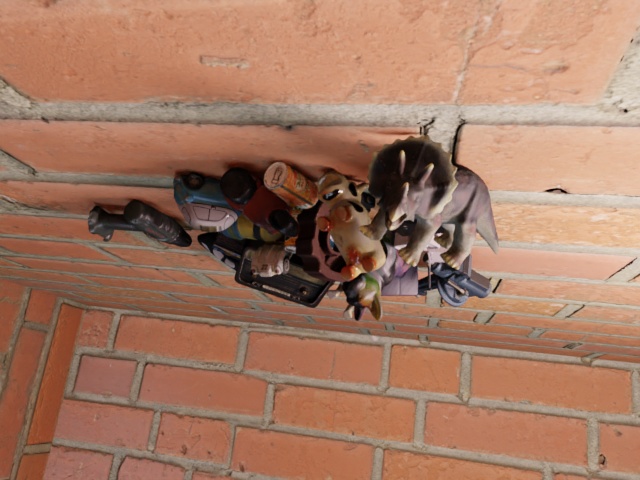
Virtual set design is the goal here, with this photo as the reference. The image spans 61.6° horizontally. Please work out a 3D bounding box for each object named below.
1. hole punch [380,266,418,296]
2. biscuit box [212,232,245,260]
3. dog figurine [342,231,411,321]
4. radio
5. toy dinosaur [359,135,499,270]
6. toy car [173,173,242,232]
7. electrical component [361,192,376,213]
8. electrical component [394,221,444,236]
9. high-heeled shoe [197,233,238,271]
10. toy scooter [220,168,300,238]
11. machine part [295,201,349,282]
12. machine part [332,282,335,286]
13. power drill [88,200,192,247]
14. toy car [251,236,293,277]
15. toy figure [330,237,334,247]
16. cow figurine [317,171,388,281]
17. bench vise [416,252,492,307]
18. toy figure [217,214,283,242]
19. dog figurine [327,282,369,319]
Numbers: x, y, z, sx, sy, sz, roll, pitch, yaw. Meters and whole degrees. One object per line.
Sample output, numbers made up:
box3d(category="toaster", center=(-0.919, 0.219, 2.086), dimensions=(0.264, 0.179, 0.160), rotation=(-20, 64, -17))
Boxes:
box3d(category="hole punch", center=(0.184, 0.082, 1.333), dimensions=(0.142, 0.115, 0.092), rotation=(1, -167, -11))
box3d(category="biscuit box", center=(-0.174, 0.032, 1.390), dimensions=(0.202, 0.063, 0.059), rotation=(26, 163, -11))
box3d(category="dog figurine", center=(0.139, 0.080, 1.220), dimensions=(0.191, 0.219, 0.109), rotation=(20, 163, -35))
box3d(category="radio", center=(-0.088, 0.075, 1.314), dimensions=(0.229, 0.073, 0.131), rotation=(21, 128, -9))
box3d(category="toy dinosaur", center=(0.206, -0.060, 0.875), dimensions=(0.404, 0.192, 0.131), rotation=(0, -145, -42))
box3d(category="toy car", center=(-0.223, -0.066, 1.089), dimensions=(0.162, 0.103, 0.109), rotation=(12, 164, -9))
box3d(category="electrical component", center=(0.077, -0.075, 1.062), dimensions=(0.094, 0.021, 0.063), rotation=(22, 158, -40))
box3d(category="electrical component", center=(0.194, -0.048, 1.044), dimensions=(0.115, 0.058, 0.134), rotation=(-3, 160, 38))
box3d(category="high-heeled shoe", center=(-0.266, 0.041, 1.520), dimensions=(0.145, 0.086, 0.248), rotation=(11, 159, -3))
box3d(category="toy scooter", center=(-0.104, -0.062, 1.019), dimensions=(0.184, 0.075, 0.135), rotation=(39, -178, 14))
box3d(category="machine part", center=(0.023, 0.002, 1.098), dimensions=(0.056, 0.179, 0.179), rotation=(-5, 160, 43))
box3d(category="machine part", center=(-0.060, 0.082, 1.551), dimensions=(0.201, 0.087, 0.201), rotation=(12, 163, -9))
box3d(category="power drill", center=(-0.461, -0.030, 1.362), dimensions=(0.207, 0.086, 0.231), rotation=(7, 163, 15))
box3d(category="toy car", center=(-0.091, 0.016, 1.189), dimensions=(0.074, 0.202, 0.056), rotation=(-1, 120, 18))
box3d(category="toy figure", center=(-0.004, -0.004, 1.207), dimensions=(0.154, 0.064, 0.057), rotation=(-12, 142, -56))
box3d(category="cow figurine", center=(0.057, -0.035, 0.948), dimensions=(0.085, 0.195, 0.127), rotation=(-31, 172, 32))
box3d(category="bench vise", center=(0.315, 0.106, 1.404), dimensions=(0.223, 0.129, 0.241), rotation=(16, 155, -30))
box3d(category="toy figure", center=(-0.157, -0.037, 1.178), dimensions=(0.180, 0.089, 0.082), rotation=(-1, 167, 20))
box3d(category="dog figurine", center=(0.133, 0.120, 1.553), dimensions=(0.172, 0.121, 0.190), rotation=(-24, -171, 39))
